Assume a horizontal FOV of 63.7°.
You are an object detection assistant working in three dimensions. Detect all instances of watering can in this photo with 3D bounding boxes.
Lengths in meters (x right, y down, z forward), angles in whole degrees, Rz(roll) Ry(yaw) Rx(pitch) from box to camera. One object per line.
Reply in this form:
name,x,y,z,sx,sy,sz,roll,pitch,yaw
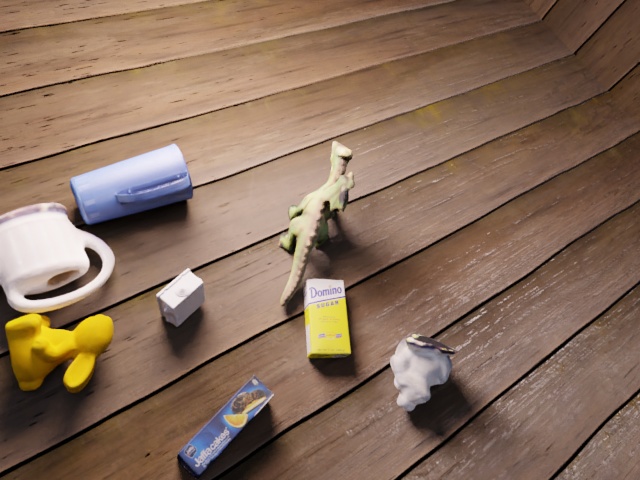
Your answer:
watering can,-0.588,0.047,0.998,0.351,0.102,0.227,-18,68,-38

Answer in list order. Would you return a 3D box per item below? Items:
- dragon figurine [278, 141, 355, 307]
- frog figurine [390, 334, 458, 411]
dragon figurine,0.004,-0.060,1.198,0.122,0.238,0.420,21,55,-13
frog figurine,0.223,0.301,1.161,0.137,0.123,0.159,15,94,-21
